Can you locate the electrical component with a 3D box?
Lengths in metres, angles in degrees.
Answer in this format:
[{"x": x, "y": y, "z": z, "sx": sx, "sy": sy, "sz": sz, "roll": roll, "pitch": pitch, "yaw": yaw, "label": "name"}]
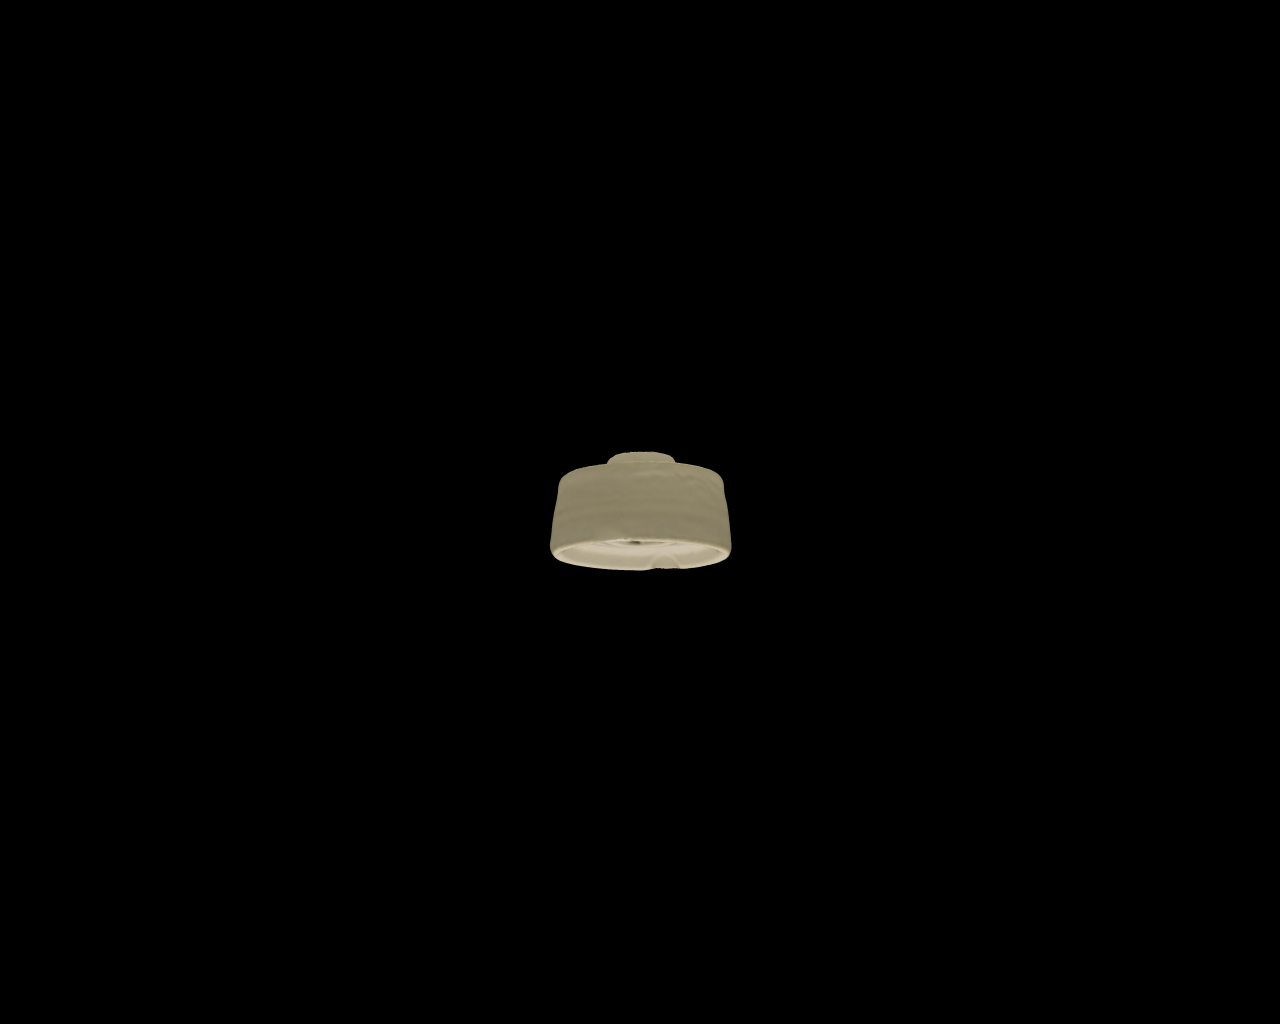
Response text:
[{"x": 0.001, "y": -0.003, "z": 0.650, "sx": 0.108, "sy": 0.060, "sz": 0.108, "roll": 0, "pitch": -12, "yaw": 0, "label": "electrical component"}]
